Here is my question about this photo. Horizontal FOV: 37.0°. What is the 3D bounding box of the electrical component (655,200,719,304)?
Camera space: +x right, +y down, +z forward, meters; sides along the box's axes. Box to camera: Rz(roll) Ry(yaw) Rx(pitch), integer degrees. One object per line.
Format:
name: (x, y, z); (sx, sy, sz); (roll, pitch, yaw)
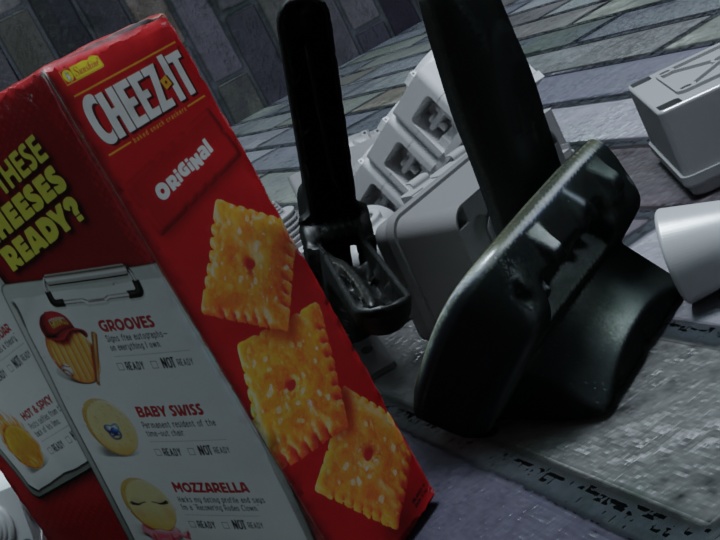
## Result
electrical component: (0.162, -0.014, 0.467); (0.055, 0.045, 0.045); (-21, 16, 25)

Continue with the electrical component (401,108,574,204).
electrical component: (0.088, -0.053, 0.705); (0.121, 0.063, 0.079); (-36, 16, -32)

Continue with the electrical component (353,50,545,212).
electrical component: (0.055, -0.100, 0.797); (0.089, 0.061, 0.150); (-36, -12, -38)

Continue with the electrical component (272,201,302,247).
electrical component: (-0.047, -0.012, 0.771); (0.043, 0.081, 0.043); (-26, 14, 7)

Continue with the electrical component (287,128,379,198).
electrical component: (0.039, -0.103, 0.939); (0.186, 0.060, 0.105); (-24, 3, 15)

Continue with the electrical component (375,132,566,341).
electrical component: (0.070, -0.018, 0.584); (0.057, 0.078, 0.113); (-9, 22, 44)

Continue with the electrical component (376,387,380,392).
electrical component: (-0.051, 0.066, 0.528); (0.096, 0.061, 0.061); (-13, 31, 44)

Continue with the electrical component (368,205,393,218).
electrical component: (0.003, -0.013, 0.767); (0.044, 0.044, 0.065); (-19, 21, 31)

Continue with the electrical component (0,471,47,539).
electrical component: (-0.174, 0.126, 0.523); (0.051, 0.080, 0.080); (-22, 14, -1)

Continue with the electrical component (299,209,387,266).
electrical component: (0.000, 0.000, 0.686); (0.054, 0.059, 0.095); (-36, 16, -31)

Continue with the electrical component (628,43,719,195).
electrical component: (0.225, -0.101, 0.633); (0.109, 0.056, 0.108); (-25, 14, 11)
